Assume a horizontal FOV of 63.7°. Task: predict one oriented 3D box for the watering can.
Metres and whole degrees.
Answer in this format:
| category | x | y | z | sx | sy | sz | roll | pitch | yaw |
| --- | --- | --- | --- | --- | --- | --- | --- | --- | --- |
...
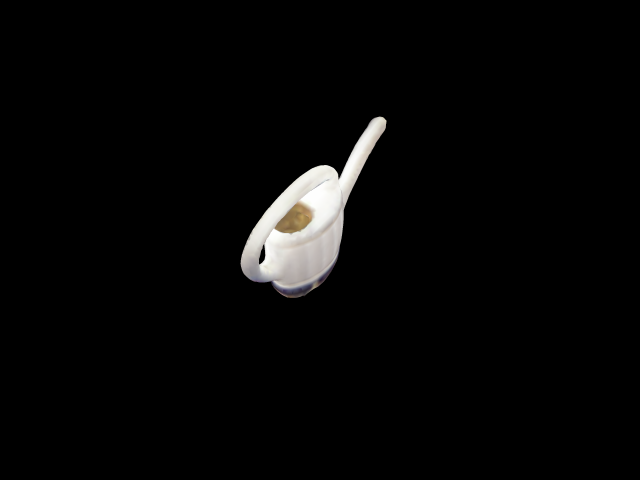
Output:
| category | x | y | z | sx | sy | sz | roll | pitch | yaw |
| --- | --- | --- | --- | --- | --- | --- | --- | --- | --- |
| watering can | 0.003 | -0.043 | 0.850 | 0.105 | 0.353 | 0.219 | 33 | -31 | 23 |
